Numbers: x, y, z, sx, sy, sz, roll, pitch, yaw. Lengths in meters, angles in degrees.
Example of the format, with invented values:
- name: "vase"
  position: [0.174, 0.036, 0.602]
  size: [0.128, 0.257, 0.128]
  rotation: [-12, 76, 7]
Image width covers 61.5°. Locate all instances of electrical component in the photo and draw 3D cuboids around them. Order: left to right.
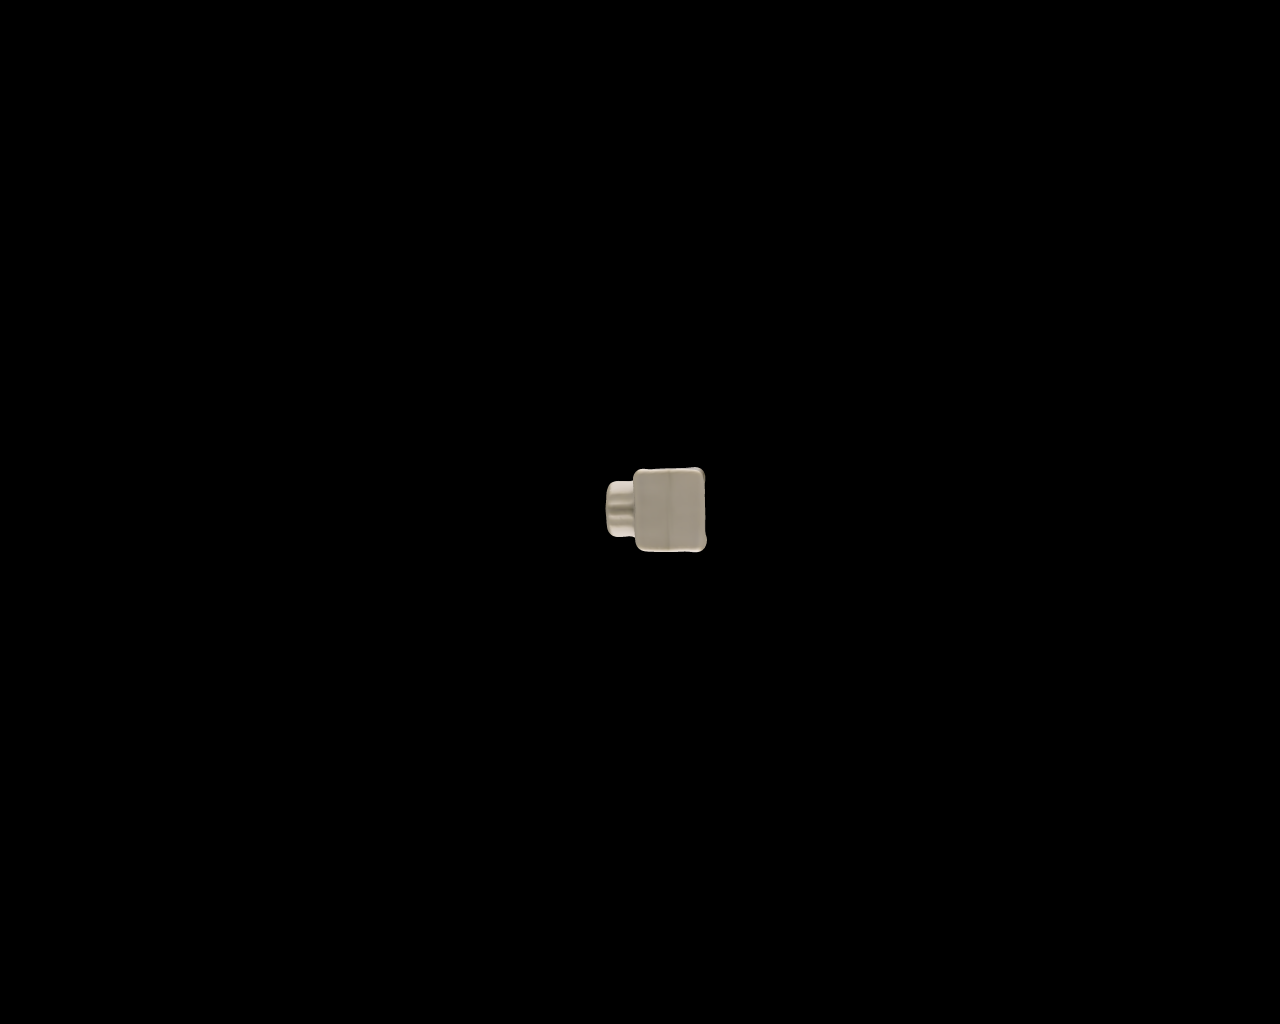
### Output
- name: "electrical component"
  position: [0.001, -0.003, 0.650]
  size: [0.076, 0.047, 0.083]
  rotation: [0, 2, 4]
